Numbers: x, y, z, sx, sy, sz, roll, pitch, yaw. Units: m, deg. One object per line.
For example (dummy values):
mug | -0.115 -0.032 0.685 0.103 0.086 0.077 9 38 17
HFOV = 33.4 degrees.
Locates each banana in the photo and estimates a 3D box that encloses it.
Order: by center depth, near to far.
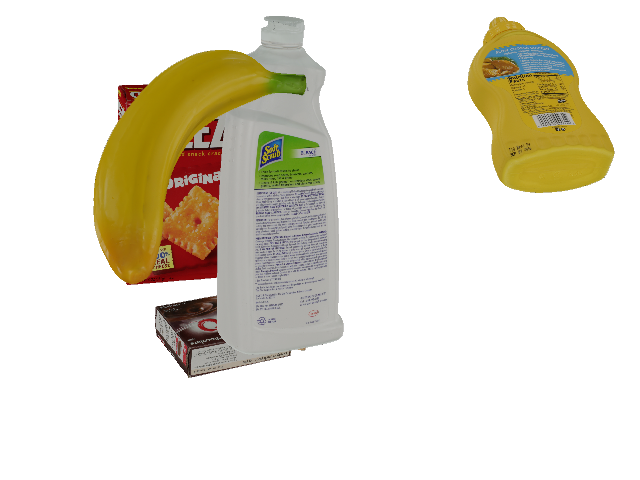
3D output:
banana | -0.076 -0.054 0.570 0.070 0.037 0.197 18 45 16

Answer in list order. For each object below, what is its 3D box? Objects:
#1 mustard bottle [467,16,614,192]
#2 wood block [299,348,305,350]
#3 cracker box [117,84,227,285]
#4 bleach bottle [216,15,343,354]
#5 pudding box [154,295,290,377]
mustard bottle | 0.181 -0.129 0.934 0.096 0.191 0.058 -6 -39 -7
wood block | -0.047 0.029 1.420 0.090 0.206 0.090 8 23 5
cracker box | -0.140 -0.062 1.189 0.164 0.214 0.072 -3 24 -17
bleach bottle | -0.027 -0.042 0.811 0.102 0.251 0.068 -7 22 -29
pudding box | -0.096 0.090 1.058 0.113 0.039 0.090 -12 28 -26
